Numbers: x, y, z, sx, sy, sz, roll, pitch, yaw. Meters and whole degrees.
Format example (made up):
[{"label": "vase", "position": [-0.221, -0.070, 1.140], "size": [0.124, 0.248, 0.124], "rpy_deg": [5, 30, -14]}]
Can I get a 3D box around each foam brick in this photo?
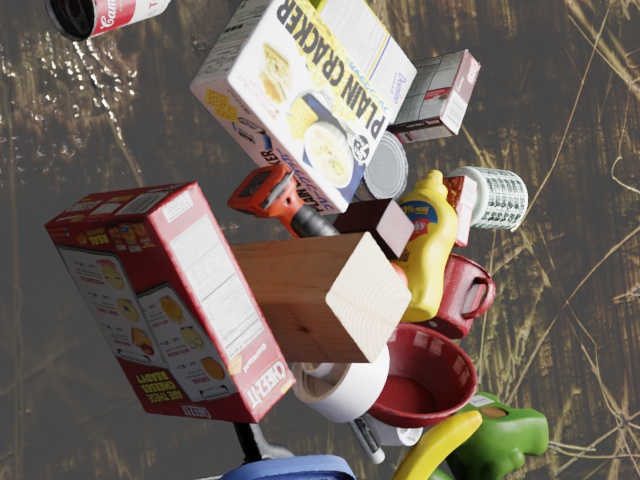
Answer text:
[{"label": "foam brick", "position": [0.059, -0.011, 1.235], "size": [0.053, 0.078, 0.051], "rpy_deg": [49, 54, -29]}]

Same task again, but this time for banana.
[{"label": "banana", "position": [0.123, 0.283, 1.265], "size": [0.069, 0.037, 0.198], "rpy_deg": [23, 92, -6]}]

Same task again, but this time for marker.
[{"label": "marker", "position": [0.042, 0.210, 1.237], "size": [0.020, 0.020, 0.121], "rpy_deg": [-47, 119, -39]}]

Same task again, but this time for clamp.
[{"label": "clamp", "position": [-0.065, 0.229, 1.108], "size": [0.171, 0.039, 0.120], "rpy_deg": [38, 66, -43]}]

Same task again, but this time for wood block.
[{"label": "wood block", "position": [-0.029, 0.060, 1.041], "size": [0.090, 0.207, 0.090], "rpy_deg": [55, 51, -29]}]

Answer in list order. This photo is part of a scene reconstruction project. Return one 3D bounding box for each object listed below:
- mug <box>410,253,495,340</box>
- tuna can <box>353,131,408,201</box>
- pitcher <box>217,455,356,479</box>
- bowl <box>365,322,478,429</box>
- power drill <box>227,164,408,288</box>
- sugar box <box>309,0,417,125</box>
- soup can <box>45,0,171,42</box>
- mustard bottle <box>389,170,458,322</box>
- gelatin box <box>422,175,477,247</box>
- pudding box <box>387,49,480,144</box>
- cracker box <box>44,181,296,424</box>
[{"label": "mug", "position": [0.164, 0.071, 1.313], "size": [0.093, 0.117, 0.081], "rpy_deg": [40, 64, -38]}, {"label": "tuna can", "position": [0.066, -0.087, 1.282], "size": [0.085, 0.034, 0.086], "rpy_deg": [6, 82, -46]}, {"label": "pitcher", "position": [-0.083, 0.276, 0.983], "size": [0.242, 0.145, 0.149], "rpy_deg": [5, 77, -31]}, {"label": "bowl", "position": [0.097, 0.166, 1.231], "size": [0.161, 0.162, 0.055], "rpy_deg": [-32, 142, -43]}, {"label": "power drill", "position": [-0.007, 0.001, 1.126], "size": [0.187, 0.185, 0.057], "rpy_deg": [40, 76, -15]}, {"label": "sugar box", "position": [0.040, -0.225, 1.261], "size": [0.176, 0.048, 0.093], "rpy_deg": [50, 53, -36]}, {"label": "soup can", "position": [-0.196, -0.231, 0.994], "size": [0.102, 0.069, 0.068], "rpy_deg": [-33, 109, -44]}, {"label": "mustard bottle", "position": [0.116, 0.002, 1.280], "size": [0.058, 0.096, 0.191], "rpy_deg": [36, 61, -37]}, {"label": "gelatin box", "position": [0.154, -0.034, 1.340], "size": [0.030, 0.073, 0.089], "rpy_deg": [27, 68, -41]}, {"label": "pudding box", "position": [0.141, -0.178, 1.330], "size": [0.039, 0.090, 0.113], "rpy_deg": [42, 58, -34]}, {"label": "cracker box", "position": [-0.134, 0.057, 0.960], "size": [0.072, 0.164, 0.213], "rpy_deg": [-42, 115, -38]}]
